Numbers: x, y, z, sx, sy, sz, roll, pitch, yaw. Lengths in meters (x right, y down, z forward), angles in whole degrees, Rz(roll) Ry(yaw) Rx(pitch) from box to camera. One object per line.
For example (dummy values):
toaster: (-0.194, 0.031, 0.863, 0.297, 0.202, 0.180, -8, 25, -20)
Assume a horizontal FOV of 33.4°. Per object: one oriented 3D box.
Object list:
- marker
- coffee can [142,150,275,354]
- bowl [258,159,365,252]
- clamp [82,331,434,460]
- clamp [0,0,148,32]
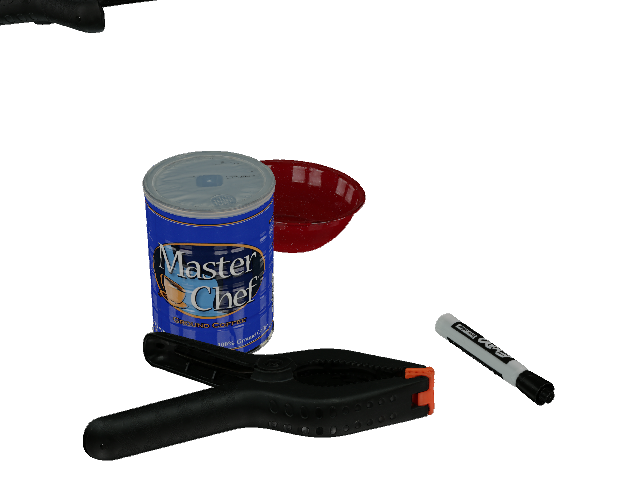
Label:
marker: (0.131, 0.089, 0.806, 0.020, 0.020, 0.121, 0, 23, -36)
coffee can: (-0.088, 0.012, 0.861, 0.103, 0.140, 0.103, 1, 31, -1)
bowl: (-0.035, -0.032, 1.147, 0.162, 0.055, 0.162, 5, 27, -3)
clamp: (-0.035, 0.091, 0.682, 0.210, 0.036, 0.164, -2, 16, -2)
clamp: (-0.194, -0.184, 0.798, 0.172, 0.039, 0.120, 12, 24, 28)
